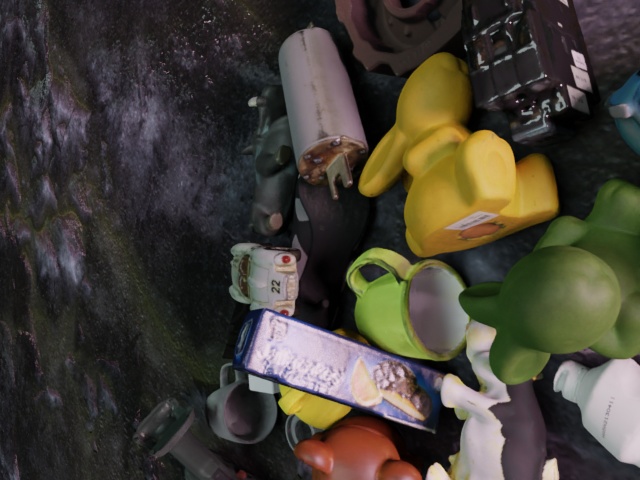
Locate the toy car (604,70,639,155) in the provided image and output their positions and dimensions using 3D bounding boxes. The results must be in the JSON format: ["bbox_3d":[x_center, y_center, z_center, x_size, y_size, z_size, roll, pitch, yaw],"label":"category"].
[{"bbox_3d":[0.275,-0.077,0.337,0.162,0.109,0.102,-10,108,34],"label":"toy car"}]

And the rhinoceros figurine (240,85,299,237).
[{"bbox_3d":[-0.050,-0.097,0.677,0.112,0.073,0.190,18,106,54],"label":"rhinoceros figurine"}]

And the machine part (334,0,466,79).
[{"bbox_3d":[0.096,-0.247,0.529,0.180,0.056,0.179,3,94,44],"label":"machine part"}]

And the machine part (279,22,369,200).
[{"bbox_3d":[0.001,-0.146,0.585,0.079,0.079,0.243,-40,49,38],"label":"machine part"}]

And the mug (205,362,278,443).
[{"bbox_3d":[-0.124,0.228,0.754,0.107,0.081,0.109,-27,76,51],"label":"mug"}]

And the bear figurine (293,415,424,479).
[{"bbox_3d":[0.038,0.234,0.508,0.120,0.195,0.132,7,83,9],"label":"bear figurine"}]

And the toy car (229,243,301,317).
[{"bbox_3d":[-0.067,0.042,0.614,0.202,0.056,0.073,-172,84,-70],"label":"toy car"}]

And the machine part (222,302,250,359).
[{"bbox_3d":[-0.097,0.101,0.710,0.084,0.039,0.139,-59,15,24],"label":"machine part"}]

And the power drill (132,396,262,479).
[{"bbox_3d":[-0.140,0.308,0.722,0.232,0.207,0.086,-1,47,52],"label":"power drill"}]

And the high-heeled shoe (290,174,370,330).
[{"bbox_3d":[-0.001,-0.002,0.650,0.145,0.086,0.248,131,147,-71],"label":"high-heeled shoe"}]

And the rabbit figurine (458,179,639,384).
[{"bbox_3d":[0.174,0.033,0.381,0.159,0.170,0.121,-37,66,39],"label":"rabbit figurine"}]

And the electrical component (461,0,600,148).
[{"bbox_3d":[0.165,-0.142,0.423,0.058,0.115,0.134,-18,77,46],"label":"electrical component"}]

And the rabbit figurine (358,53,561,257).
[{"bbox_3d":[0.116,-0.079,0.490,0.162,0.122,0.173,-33,64,55],"label":"rabbit figurine"}]

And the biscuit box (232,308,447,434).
[{"bbox_3d":[0.020,0.125,0.515,0.063,0.202,0.059,-26,44,68],"label":"biscuit box"}]

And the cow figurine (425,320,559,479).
[{"bbox_3d":[0.155,0.148,0.457,0.098,0.068,0.167,2,71,39],"label":"cow figurine"}]
